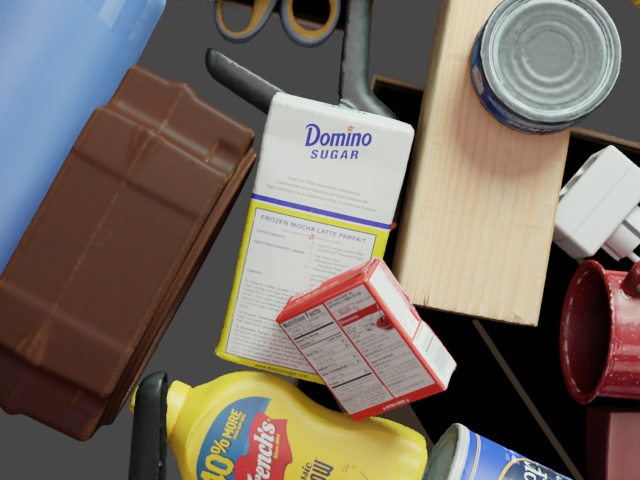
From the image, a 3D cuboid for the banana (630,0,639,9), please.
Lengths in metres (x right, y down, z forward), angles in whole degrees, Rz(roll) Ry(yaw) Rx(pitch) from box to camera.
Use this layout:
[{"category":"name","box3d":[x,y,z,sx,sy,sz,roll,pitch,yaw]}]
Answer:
[{"category":"banana","box3d":[0.256,-0.119,0.728,0.069,0.037,0.198,-19,87,-4]}]

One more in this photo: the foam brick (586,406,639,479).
[{"category":"foam brick","box3d":[0.220,0.137,0.706,0.078,0.053,0.051,1,86,-2]}]

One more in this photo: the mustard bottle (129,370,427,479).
[{"category":"mustard bottle","box3d":[-0.033,0.139,0.697,0.191,0.058,0.096,22,99,1]}]

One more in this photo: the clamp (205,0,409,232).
[{"category":"clamp","box3d":[0.016,-0.088,0.717,0.120,0.039,0.171,-35,96,8]}]

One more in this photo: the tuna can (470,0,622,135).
[{"category":"tuna can","box3d":[0.134,-0.108,0.637,0.086,0.034,0.086,0,86,0]}]

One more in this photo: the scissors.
[{"category":"scissors","box3d":[-0.006,-0.221,0.740,0.096,0.016,0.202,27,87,0]}]

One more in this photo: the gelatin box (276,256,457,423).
[{"category":"gelatin box","box3d":[0.028,0.062,0.652,0.073,0.030,0.089,-27,106,35]}]

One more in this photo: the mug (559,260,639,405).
[{"category":"mug","box3d":[0.211,0.054,0.684,0.081,0.093,0.117,5,130,-6]}]

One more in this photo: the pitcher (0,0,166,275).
[{"category":"pitcher","box3d":[-0.191,-0.067,0.635,0.144,0.149,0.243,30,93,-27]}]

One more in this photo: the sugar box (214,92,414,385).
[{"category":"sugar box","box3d":[-0.004,0.001,0.691,0.093,0.048,0.176,14,101,-1]}]

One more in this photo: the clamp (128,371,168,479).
[{"category":"clamp","box3d":[-0.106,0.190,0.673,0.210,0.036,0.164,-40,97,15]}]

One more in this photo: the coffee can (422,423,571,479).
[{"category":"coffee can","box3d":[0.128,0.192,0.675,0.140,0.103,0.103,26,86,0]}]

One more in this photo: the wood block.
[{"category":"wood block","box3d":[0.108,-0.053,0.696,0.091,0.090,0.206,11,87,0]}]
